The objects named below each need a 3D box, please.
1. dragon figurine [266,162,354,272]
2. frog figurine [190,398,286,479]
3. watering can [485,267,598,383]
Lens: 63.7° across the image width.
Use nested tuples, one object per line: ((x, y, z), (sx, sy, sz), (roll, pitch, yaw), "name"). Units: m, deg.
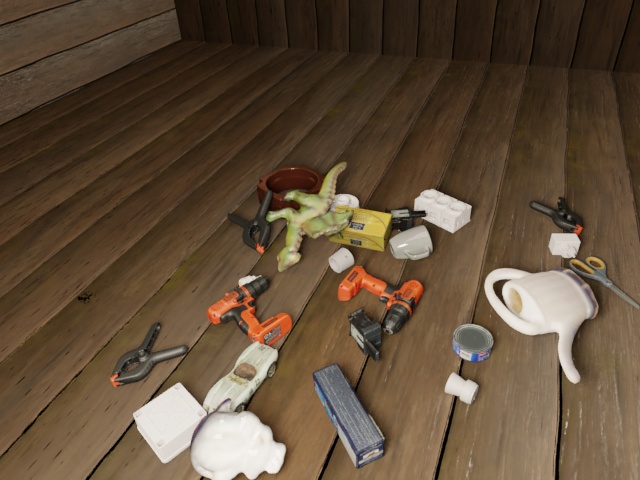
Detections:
((0.005, -0.075, 1.482), (0.414, 0.120, 0.245), (-46, 43, -16), "dragon figurine")
((-0.149, 0.381, 0.930), (0.160, 0.121, 0.138), (27, 78, 23), "frog figurine")
((0.530, 0.169, 1.169), (0.225, 0.101, 0.355), (-12, 36, -14), "watering can")
